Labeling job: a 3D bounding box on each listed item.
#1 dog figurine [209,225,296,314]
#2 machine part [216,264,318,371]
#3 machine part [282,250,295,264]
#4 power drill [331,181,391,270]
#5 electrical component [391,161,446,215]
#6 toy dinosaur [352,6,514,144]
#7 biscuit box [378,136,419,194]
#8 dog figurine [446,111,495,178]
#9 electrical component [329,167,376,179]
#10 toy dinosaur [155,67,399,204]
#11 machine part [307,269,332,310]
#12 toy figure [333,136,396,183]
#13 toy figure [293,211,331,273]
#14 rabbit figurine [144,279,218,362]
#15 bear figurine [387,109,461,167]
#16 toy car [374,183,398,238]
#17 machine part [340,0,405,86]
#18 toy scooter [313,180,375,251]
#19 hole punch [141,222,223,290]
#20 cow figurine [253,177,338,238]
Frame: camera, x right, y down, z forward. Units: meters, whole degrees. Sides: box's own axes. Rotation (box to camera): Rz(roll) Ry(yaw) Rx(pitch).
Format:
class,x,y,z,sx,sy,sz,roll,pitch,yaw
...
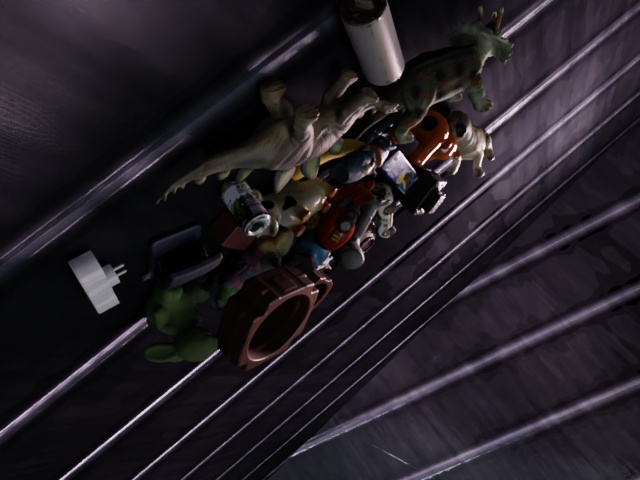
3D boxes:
class,x,y,z,sx,sy,sz,roll,pitch,yaw
dog figurine,-0.137,0.048,1.144,0.191,0.109,0.219,-24,146,-42
machine part,-0.111,0.157,1.113,0.201,0.087,0.201,-20,139,-48
machine part,-0.041,0.024,1.295,0.139,0.039,0.084,-32,-172,-14
power drill,0.084,-0.037,1.305,0.207,0.086,0.232,-58,-168,15
electrical component,0.258,-0.131,1.393,0.058,0.134,0.114,-8,136,-51
toy dinosaur,0.226,-0.320,1.079,0.405,0.131,0.191,-27,136,-8
biscuit box,0.176,-0.177,1.287,0.059,0.063,0.202,-47,155,8
dog figurine,0.387,-0.281,1.404,0.190,0.121,0.172,66,35,-44
electrical component,0.069,-0.163,1.164,0.119,0.048,0.074,-13,144,-18
toy dinosaur,-0.056,-0.171,0.920,0.471,0.105,0.198,-19,151,-27
machine part,-0.047,0.151,1.497,0.179,0.056,0.179,-34,154,-19
toy figure,0.088,-0.160,1.058,0.154,0.064,0.058,-34,171,-38
toy figure,-0.003,-0.001,1.212,0.082,0.089,0.180,116,-3,-45
rabbit figurine,-0.281,0.178,1.067,0.159,0.170,0.121,-46,154,7
bear figurine,0.254,-0.226,1.264,0.132,0.120,0.195,-41,160,6
toy car,0.168,-0.075,1.416,0.056,0.073,0.201,-11,151,-1
machine part,0.090,-0.334,0.896,0.079,0.079,0.243,-43,155,3
toy scooter,0.059,-0.065,1.147,0.135,0.075,0.184,-31,-151,47
hole punch,-0.251,0.045,1.001,0.142,0.092,0.115,-29,156,-33
cow figurine,-0.071,-0.071,1.059,0.195,0.127,0.085,-41,160,-37
